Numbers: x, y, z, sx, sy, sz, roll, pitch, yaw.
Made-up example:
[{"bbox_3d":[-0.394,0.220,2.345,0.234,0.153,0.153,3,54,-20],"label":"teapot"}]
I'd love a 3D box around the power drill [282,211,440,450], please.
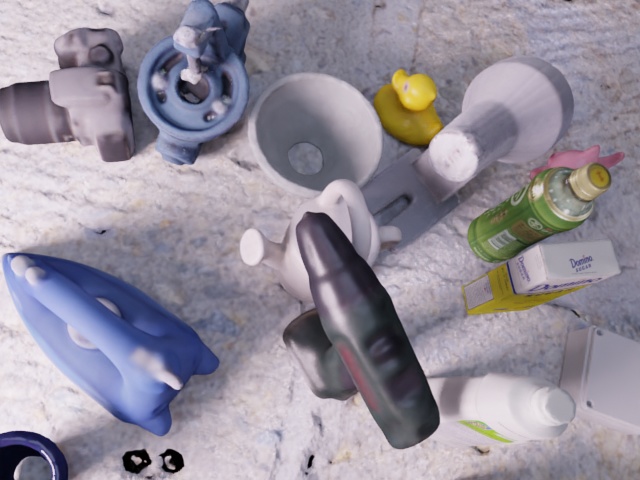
[{"bbox_3d":[0.025,0.099,0.581,0.076,0.208,0.229,-29,82,-20],"label":"power drill"}]

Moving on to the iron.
[{"bbox_3d":[-0.226,0.078,0.561,0.258,0.141,0.119,37,69,-1],"label":"iron"}]

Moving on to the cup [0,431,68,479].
[{"bbox_3d":[-0.267,0.234,0.528,0.092,0.095,0.118,-31,83,-20],"label":"cup"}]

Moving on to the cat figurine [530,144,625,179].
[{"bbox_3d":[0.348,-0.092,0.767,0.128,0.117,0.067,-16,77,-17],"label":"cat figurine"}]

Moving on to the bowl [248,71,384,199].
[{"bbox_3d":[-0.010,-0.118,0.710,0.168,0.074,0.167,4,73,-13],"label":"bowl"}]

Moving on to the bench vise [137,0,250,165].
[{"bbox_3d":[-0.135,-0.211,0.630,0.121,0.219,0.207,4,72,-12],"label":"bench vise"}]

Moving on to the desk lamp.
[{"bbox_3d":[0.166,-0.099,0.673,0.203,0.213,0.118,-38,85,-21],"label":"desk lamp"}]

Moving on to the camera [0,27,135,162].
[{"bbox_3d":[-0.285,-0.165,0.643,0.137,0.100,0.143,-9,76,-16],"label":"camera"}]

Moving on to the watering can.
[{"bbox_3d":[0.006,0.004,0.612,0.173,0.194,0.101,-29,82,-20],"label":"watering can"}]

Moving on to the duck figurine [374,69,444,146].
[{"bbox_3d":[0.127,-0.180,0.756,0.104,0.086,0.078,45,69,3],"label":"duck figurine"}]
